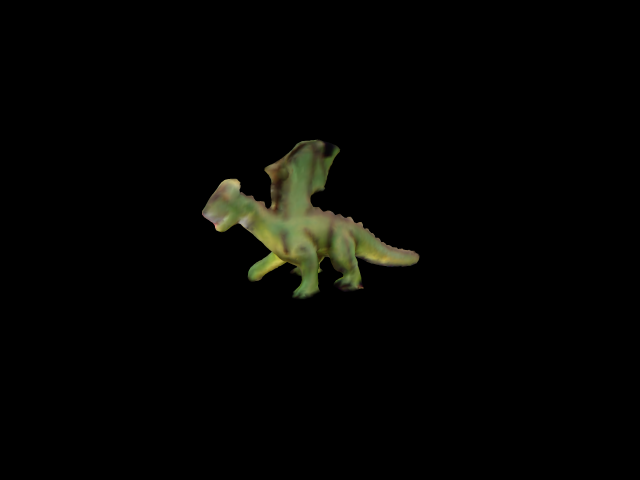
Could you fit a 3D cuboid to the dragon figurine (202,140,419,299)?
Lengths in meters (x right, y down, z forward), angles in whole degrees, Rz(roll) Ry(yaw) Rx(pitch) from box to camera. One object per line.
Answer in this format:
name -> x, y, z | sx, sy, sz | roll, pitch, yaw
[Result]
dragon figurine -> 0.003, -0.043, 0.850 | 0.412, 0.240, 0.123 | -9, 16, -30
